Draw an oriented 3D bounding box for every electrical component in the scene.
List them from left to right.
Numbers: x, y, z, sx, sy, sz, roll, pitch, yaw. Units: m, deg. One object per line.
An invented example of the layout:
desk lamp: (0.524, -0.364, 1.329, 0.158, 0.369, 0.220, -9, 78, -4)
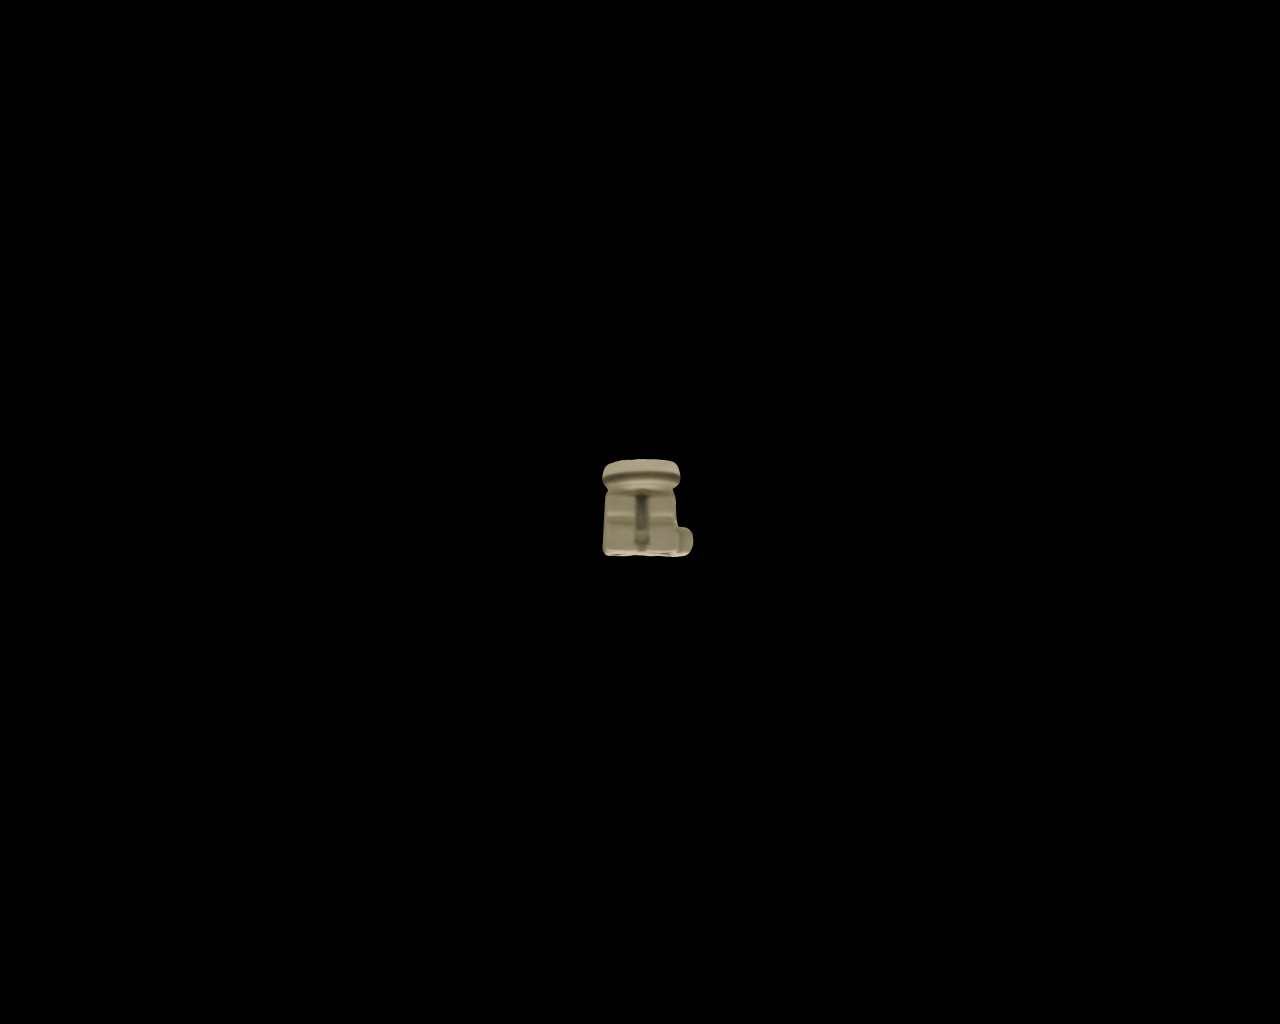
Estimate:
electrical component: (0.001, -0.003, 0.650, 0.066, 0.055, 0.048, 1, -7, -5)
